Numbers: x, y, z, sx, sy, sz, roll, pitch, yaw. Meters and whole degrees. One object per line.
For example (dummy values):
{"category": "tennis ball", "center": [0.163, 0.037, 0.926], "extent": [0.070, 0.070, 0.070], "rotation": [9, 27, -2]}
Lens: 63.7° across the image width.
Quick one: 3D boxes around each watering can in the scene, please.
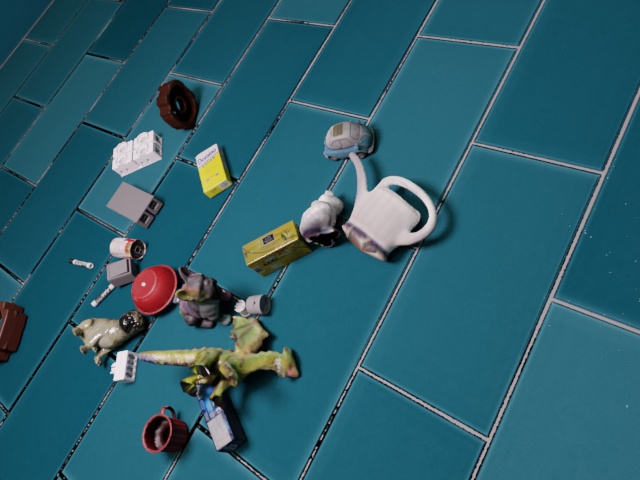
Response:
{"category": "watering can", "center": [0.146, -0.086, 1.372], "extent": [0.225, 0.102, 0.352], "rotation": [-49, 55, -3]}

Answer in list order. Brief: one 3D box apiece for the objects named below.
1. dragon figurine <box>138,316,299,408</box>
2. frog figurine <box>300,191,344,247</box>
{"category": "dragon figurine", "center": [-0.248, 0.290, 1.347], "extent": [0.412, 0.119, 0.247], "rotation": [17, 36, 21]}
{"category": "frog figurine", "center": [0.004, -0.071, 1.419], "extent": [0.122, 0.135, 0.163], "rotation": [-4, 63, 6]}
